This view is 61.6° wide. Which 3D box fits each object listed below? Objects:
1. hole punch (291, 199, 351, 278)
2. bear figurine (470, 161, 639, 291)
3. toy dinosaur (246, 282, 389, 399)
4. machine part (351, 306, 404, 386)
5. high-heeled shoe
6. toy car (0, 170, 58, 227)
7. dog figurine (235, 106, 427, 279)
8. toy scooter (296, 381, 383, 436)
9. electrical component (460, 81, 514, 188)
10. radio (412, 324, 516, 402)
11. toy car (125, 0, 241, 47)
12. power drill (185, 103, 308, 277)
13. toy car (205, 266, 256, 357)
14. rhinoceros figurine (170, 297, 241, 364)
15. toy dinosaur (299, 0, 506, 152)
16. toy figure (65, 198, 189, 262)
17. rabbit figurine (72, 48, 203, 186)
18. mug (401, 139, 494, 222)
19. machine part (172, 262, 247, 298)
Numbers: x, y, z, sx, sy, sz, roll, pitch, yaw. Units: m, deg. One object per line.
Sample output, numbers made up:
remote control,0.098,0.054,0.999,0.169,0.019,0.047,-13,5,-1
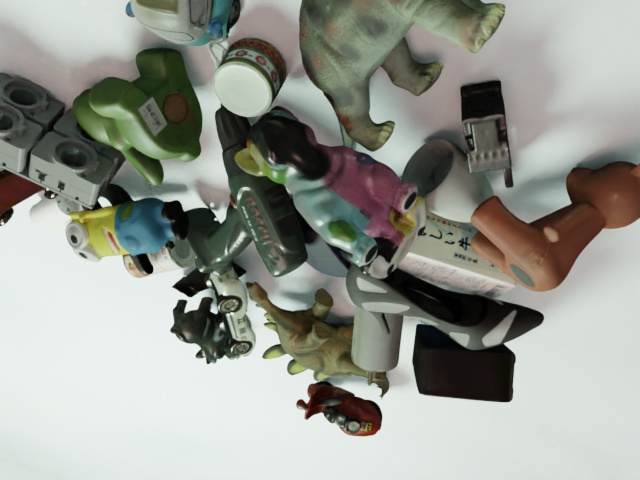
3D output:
hole punch,-0.002,-0.002,0.777,0.116,0.092,0.142,-14,134,33
bear figurine,0.291,-0.037,0.636,0.132,0.196,0.120,43,176,27
toy dinosaur,0.025,0.200,0.981,0.199,0.105,0.470,-17,135,40
machine part,0.092,0.111,0.826,0.079,0.079,0.243,6,107,10
high-heeled shoe,0.162,0.070,0.717,0.249,0.086,0.145,-8,124,17
toy car,-0.493,-0.083,0.851,0.202,0.053,0.089,-20,138,28
dog figurine,0.007,-0.063,0.623,0.219,0.108,0.191,38,180,22
toy scooter,0.028,0.339,1.076,0.184,0.075,0.135,19,-175,35
electrical component,0.192,-0.112,0.613,0.048,0.075,0.119,-6,137,19
radio,0.214,0.183,0.829,0.131,0.073,0.229,4,-179,8
toy car,-0.140,-0.256,0.530,0.109,0.103,0.161,15,140,-2
power drill,-0.120,-0.046,0.744,0.207,0.086,0.232,-28,92,41
toy car,-0.146,0.120,0.905,0.056,0.074,0.201,-22,136,-17
rhinoceros figurine,-0.201,0.172,0.998,0.073,0.112,0.190,-9,153,17
toy dinosaur,0.047,-0.214,0.519,0.192,0.131,0.405,42,144,-5
toy figure,-0.271,-0.016,0.760,0.180,0.089,0.082,-11,95,15
rabbit figurine,-0.230,-0.155,0.681,0.170,0.121,0.158,8,148,34
mug,0.158,-0.061,0.675,0.107,0.081,0.110,29,149,-30
machine part,-0.196,0.062,0.937,0.139,0.039,0.084,-26,130,34
